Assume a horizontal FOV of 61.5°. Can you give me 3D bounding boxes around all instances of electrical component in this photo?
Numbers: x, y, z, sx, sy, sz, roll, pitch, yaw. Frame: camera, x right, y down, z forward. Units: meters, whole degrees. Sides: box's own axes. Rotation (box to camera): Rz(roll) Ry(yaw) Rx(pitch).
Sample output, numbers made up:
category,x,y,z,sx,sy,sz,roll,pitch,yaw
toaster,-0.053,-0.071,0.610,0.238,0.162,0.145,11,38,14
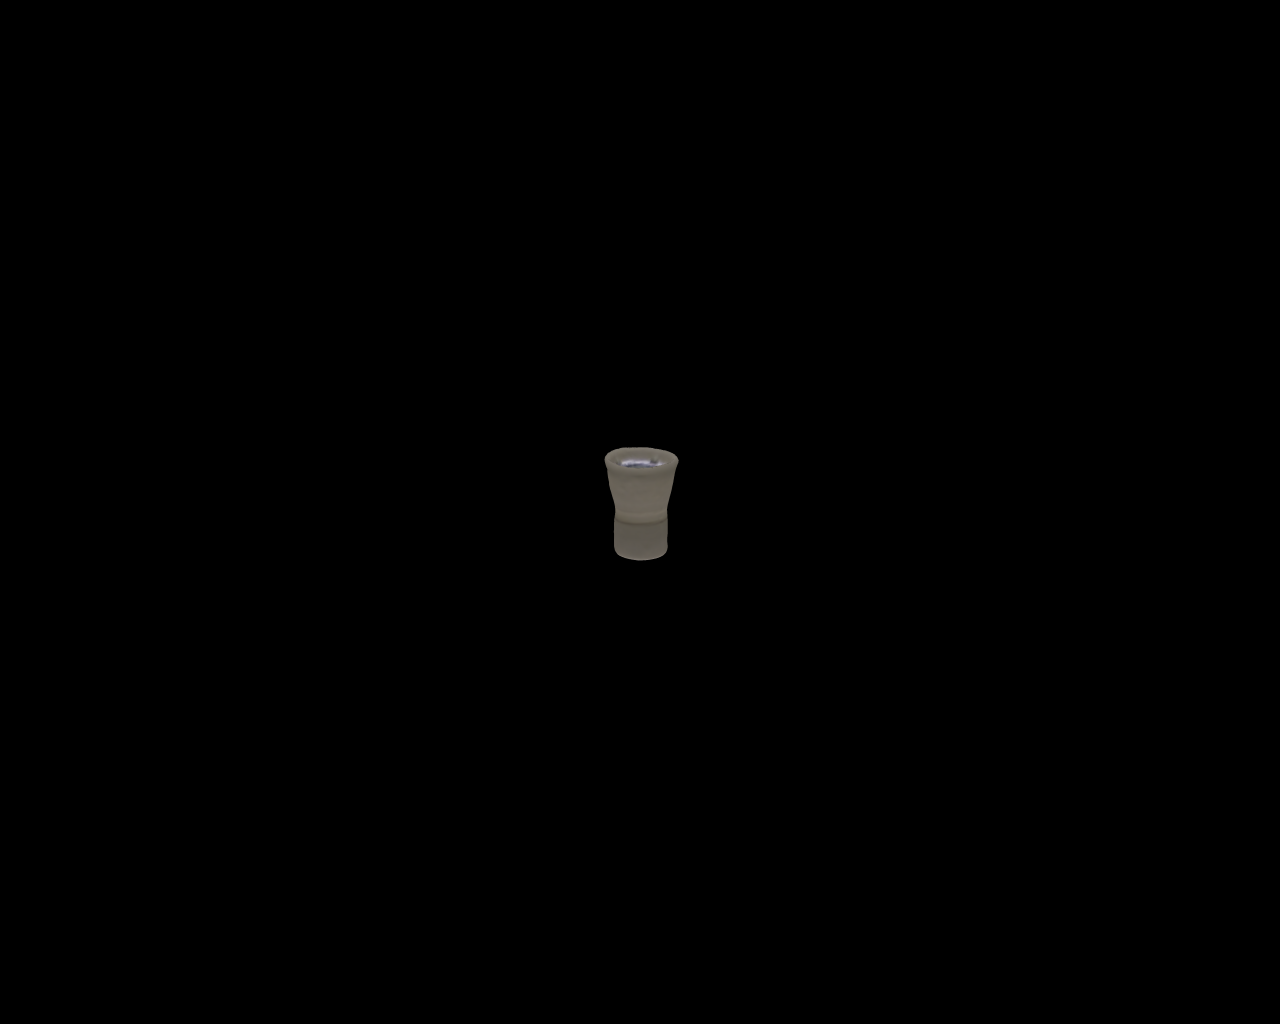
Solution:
category,x,y,z,sx,sy,sz,roll,pitch,yaw
electrical component,0.001,-0.003,0.650,0.044,0.065,0.044,0,18,0
